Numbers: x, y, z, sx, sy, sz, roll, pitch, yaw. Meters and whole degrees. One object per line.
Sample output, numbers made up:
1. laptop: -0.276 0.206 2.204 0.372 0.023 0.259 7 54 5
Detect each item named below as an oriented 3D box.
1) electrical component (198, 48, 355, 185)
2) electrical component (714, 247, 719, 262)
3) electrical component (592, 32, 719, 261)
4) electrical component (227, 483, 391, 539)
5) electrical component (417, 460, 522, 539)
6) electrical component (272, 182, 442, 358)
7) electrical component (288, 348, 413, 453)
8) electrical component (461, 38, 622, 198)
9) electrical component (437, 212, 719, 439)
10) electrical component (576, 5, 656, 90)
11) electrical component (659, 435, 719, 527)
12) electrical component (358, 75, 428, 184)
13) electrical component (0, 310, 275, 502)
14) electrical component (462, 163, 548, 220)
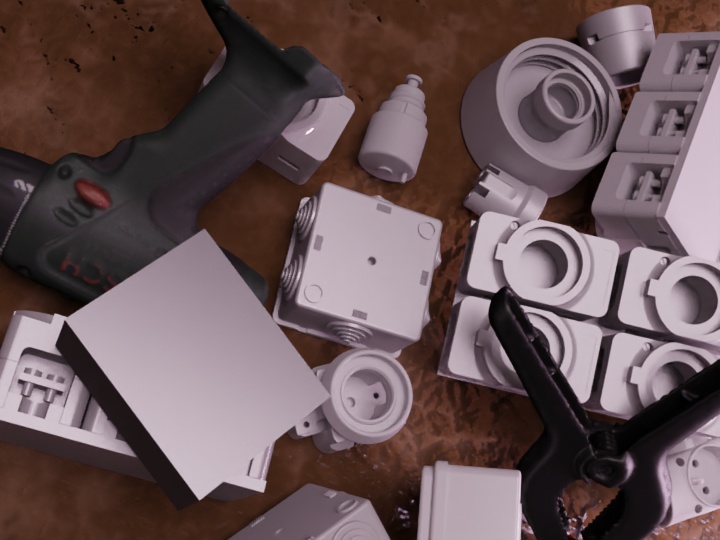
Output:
1. electrical component: -0.056 -0.104 0.689 0.089 0.056 0.050 32 67 -9
2. electrical component: 0.278 -0.024 0.785 0.062 0.061 0.096 26 68 -12
3. electrical component: 0.221 -0.080 0.748 0.089 0.062 0.150 42 65 -44
4. electrical component: -0.034 0.164 0.599 0.100 0.100 0.048 -32 100 -25
5. electrical component: 0.061 0.172 0.621 0.056 0.108 0.108 4 73 5
6. electrical component: 0.000 0.000 0.684 0.100 0.048 0.099 18 70 -15
7. electrical component: -0.002 0.079 0.656 0.078 0.057 0.058 -12 80 -23
8. electrical component: 0.132 -0.111 0.756 0.108 0.060 0.108 5 74 -19
9. electrical component: 0.154 0.036 0.688 0.186 0.060 0.105 13 83 -1
10. electrical component: 0.193 -0.163 0.798 0.055 0.055 0.047 -8 82 -22
11. electrical component: 0.221 0.124 0.732 0.077 0.044 0.079 -16 81 -23
12. electrical component: 0.026 -0.096 0.725 0.040 0.040 0.078 23 68 -13
13. electrical component: -0.126 0.076 0.594 0.150 0.089 0.061 19 70 -14
14. electrical component: 0.099 -0.047 0.739 0.046 0.040 0.040 32 67 -3
